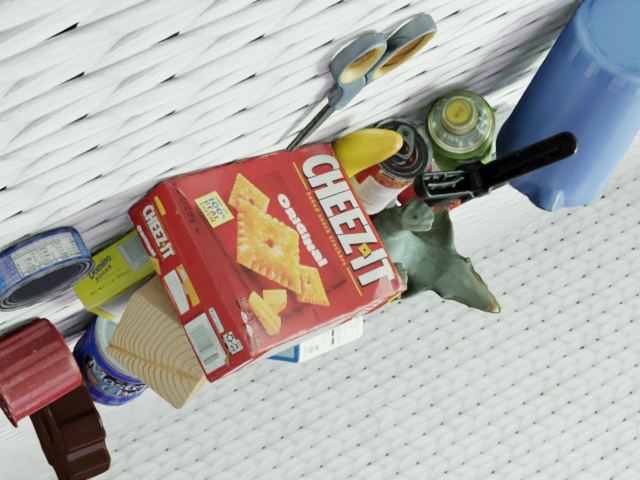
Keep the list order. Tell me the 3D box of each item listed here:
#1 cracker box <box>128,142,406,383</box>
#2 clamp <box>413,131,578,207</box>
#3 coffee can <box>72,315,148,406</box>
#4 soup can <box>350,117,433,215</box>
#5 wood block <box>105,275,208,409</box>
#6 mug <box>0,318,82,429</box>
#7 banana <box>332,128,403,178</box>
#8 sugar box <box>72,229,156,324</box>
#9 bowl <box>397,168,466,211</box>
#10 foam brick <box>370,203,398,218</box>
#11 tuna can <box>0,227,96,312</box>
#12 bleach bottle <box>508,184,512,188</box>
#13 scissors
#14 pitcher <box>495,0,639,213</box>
[{"bbox_3d":[-0.040,0.011,0.944,0.213,0.164,0.072,-19,169,-46],"label":"cracker box"},{"bbox_3d":[0.167,-0.064,1.089,0.164,0.036,0.210,-16,176,-1],"label":"clamp"},{"bbox_3d":[-0.226,0.128,1.242,0.102,0.103,0.141,-23,170,-32],"label":"coffee can"},{"bbox_3d":[0.063,-0.074,1.095,0.068,0.068,0.102,-24,171,-29],"label":"soup can"},{"bbox_3d":[-0.097,0.054,1.016,0.205,0.091,0.090,-45,171,-52],"label":"wood block"},{"bbox_3d":[-0.304,0.131,1.104,0.081,0.093,0.117,-30,-158,-23],"label":"mug"},{"bbox_3d":[0.023,-0.061,1.060,0.198,0.069,0.037,117,-2,-56],"label":"banana"},{"bbox_3d":[-0.181,0.036,1.041,0.093,0.048,0.176,-32,174,-6],"label":"sugar box"},{"bbox_3d":[0.180,-0.076,1.499,0.162,0.055,0.162,-27,172,-5],"label":"bowl"},{"bbox_3d":[0.069,-0.040,1.363,0.051,0.053,0.078,-28,173,-1],"label":"foam brick"},{"bbox_3d":[-0.227,0.024,0.862,0.086,0.034,0.086,-28,171,-5],"label":"tuna can"},{"bbox_3d":[0.322,-0.152,1.486,0.102,0.068,0.251,-27,169,-11],"label":"bleach bottle"},{"bbox_3d":[0.010,-0.117,0.852,0.202,0.016,0.096,-35,168,37],"label":"scissors"},{"bbox_3d":[0.276,-0.152,1.094,0.144,0.149,0.243,-22,159,-17],"label":"pitcher"}]
